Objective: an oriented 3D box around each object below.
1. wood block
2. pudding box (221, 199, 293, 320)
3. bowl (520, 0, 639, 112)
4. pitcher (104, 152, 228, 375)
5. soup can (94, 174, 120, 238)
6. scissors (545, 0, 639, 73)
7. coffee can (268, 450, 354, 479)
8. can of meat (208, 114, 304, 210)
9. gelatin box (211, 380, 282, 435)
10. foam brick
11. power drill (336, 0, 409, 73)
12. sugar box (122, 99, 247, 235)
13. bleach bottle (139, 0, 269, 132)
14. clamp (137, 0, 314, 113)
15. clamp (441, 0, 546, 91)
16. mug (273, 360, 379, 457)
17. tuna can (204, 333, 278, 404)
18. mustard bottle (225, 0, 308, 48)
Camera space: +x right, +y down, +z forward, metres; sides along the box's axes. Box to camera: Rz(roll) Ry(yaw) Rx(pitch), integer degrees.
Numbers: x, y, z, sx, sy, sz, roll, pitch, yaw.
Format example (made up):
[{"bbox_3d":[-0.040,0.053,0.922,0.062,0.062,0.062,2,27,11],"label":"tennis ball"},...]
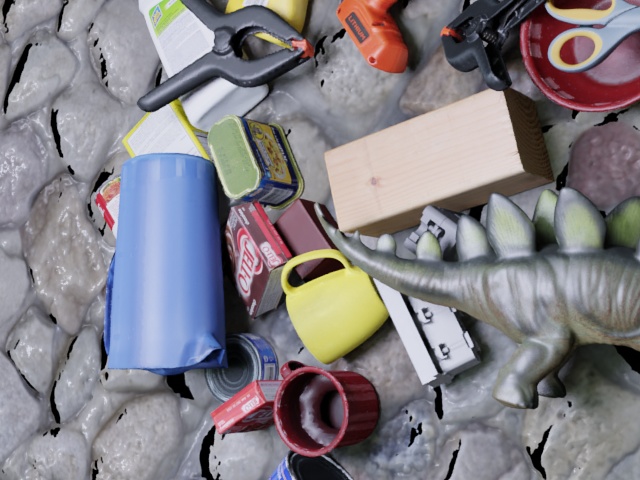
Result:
[{"bbox_3d":[0.119,-0.076,1.089,0.206,0.090,0.091,-18,77,30],"label":"wood block"},{"bbox_3d":[-0.073,0.023,1.201,0.090,0.039,0.114,58,154,24],"label":"pudding box"},{"bbox_3d":[0.277,-0.197,1.019,0.162,0.055,0.162,-4,83,32],"label":"bowl"},{"bbox_3d":[-0.178,0.031,1.205,0.149,0.145,0.243,-1,82,-2],"label":"pitcher"},{"bbox_3d":[-0.227,-0.024,1.319,0.069,0.068,0.102,-44,65,22],"label":"soup can"},{"bbox_3d":[0.291,-0.184,0.966,0.202,0.016,0.096,23,100,32],"label":"scissors"},{"bbox_3d":[-0.032,0.307,1.140,0.103,0.102,0.140,45,108,28],"label":"coffee can"},{"bbox_3d":[-0.075,-0.090,1.218,0.058,0.083,0.102,-31,70,27],"label":"can of meat"},{"bbox_3d":[-0.066,0.185,1.182,0.073,0.089,0.030,-37,67,24],"label":"gelatin box"},{"bbox_3d":[-0.008,0.001,1.186,0.053,0.051,0.078,-43,64,23],"label":"foam brick"},{"bbox_3d":[0.105,-0.266,1.102,0.188,0.057,0.184,-53,46,31],"label":"power drill"},{"bbox_3d":[-0.163,-0.083,1.298,0.093,0.048,0.176,-42,68,23],"label":"sugar box"},{"bbox_3d":[-0.156,-0.257,1.302,0.103,0.068,0.251,-36,65,21],"label":"bleach bottle"},{"bbox_3d":[-0.111,-0.211,1.206,0.210,0.036,0.164,13,87,21],"label":"clamp"},{"bbox_3d":[0.163,-0.194,1.048,0.120,0.039,0.172,-61,17,-11],"label":"clamp"},{"bbox_3d":[0.003,0.173,1.143,0.117,0.081,0.093,44,108,28],"label":"mug"},{"bbox_3d":[-0.092,0.150,1.235,0.086,0.033,0.086,-4,83,32],"label":"tuna can"},{"bbox_3d":[-0.038,-0.326,1.233,0.096,0.058,0.192,27,100,32],"label":"mustard bottle"}]
